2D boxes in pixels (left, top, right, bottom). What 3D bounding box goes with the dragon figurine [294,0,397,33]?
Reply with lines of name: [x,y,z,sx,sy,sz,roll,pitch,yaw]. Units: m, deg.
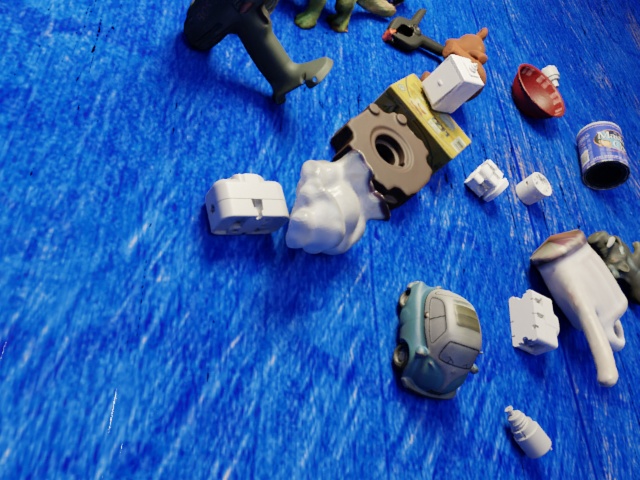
dragon figurine: [0.047,-0.504,0.910,0.414,0.238,0.123,-17,70,-38]

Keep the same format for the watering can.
watering can: [0.459,0.098,0.895,0.225,0.102,0.350,59,30,7]

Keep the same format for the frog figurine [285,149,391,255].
frog figurine: [0.002,-0.034,0.673,0.123,0.134,0.162,22,48,35]
